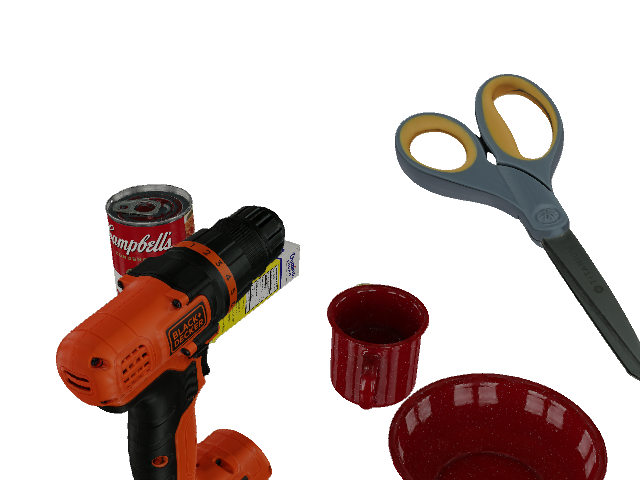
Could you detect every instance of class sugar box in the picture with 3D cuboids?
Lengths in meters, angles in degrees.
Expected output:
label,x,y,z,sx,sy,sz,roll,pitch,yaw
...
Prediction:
label,x,y,z,sx,sy,sz,roll,pitch,yaw
sugar box,-0.103,0.042,1.118,0.093,0.048,0.176,15,31,24

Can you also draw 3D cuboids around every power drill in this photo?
label,x,y,z,sx,sy,sz,roll,pitch,yaw
power drill,-0.076,0.088,0.665,0.057,0.188,0.184,15,37,32

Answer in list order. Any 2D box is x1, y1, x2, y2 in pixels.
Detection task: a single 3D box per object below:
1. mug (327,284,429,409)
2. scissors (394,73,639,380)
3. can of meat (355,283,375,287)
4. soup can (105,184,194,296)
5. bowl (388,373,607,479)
label,x,y,z,sx,sy,sz,roll,pitch,yaw
mug,0.050,0.107,0.982,0.093,0.081,0.117,5,34,4
scissors,0.088,-0.010,0.512,0.096,0.201,0.016,-7,-43,6
can of meat,0.055,0.112,1.271,0.057,0.084,0.102,13,26,9
soup can,-0.134,0.014,0.859,0.068,0.102,0.068,0,29,0
bowl,0.131,0.172,0.809,0.162,0.055,0.162,-1,33,0
